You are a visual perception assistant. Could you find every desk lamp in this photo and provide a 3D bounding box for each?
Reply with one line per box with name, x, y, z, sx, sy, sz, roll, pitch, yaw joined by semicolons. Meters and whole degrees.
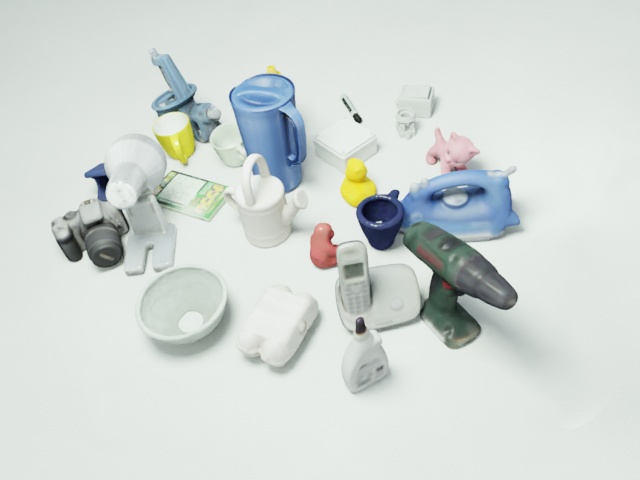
desk lamp;-0.358;-0.076;1.139;0.118;0.214;0.203;-9;48;-1

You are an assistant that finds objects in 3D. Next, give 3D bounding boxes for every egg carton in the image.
egg carton;-0.072;0.147;0.998;0.107;0.069;0.150;16;52;20

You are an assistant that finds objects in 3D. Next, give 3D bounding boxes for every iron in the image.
iron;0.255;-0.081;1.114;0.258;0.142;0.118;-4;48;4

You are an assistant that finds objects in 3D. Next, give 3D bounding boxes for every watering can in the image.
watering can;-0.109;-0.085;1.128;0.173;0.194;0.101;-6;48;2

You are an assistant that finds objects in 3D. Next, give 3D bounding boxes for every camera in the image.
camera;-0.466;-0.009;1.169;0.143;0.101;0.136;-22;49;-12

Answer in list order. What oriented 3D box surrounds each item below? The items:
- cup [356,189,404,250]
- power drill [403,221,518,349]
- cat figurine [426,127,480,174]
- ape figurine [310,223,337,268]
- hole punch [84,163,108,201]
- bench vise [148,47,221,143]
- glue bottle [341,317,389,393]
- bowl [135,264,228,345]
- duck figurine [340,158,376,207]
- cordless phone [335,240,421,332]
cup;0.124;-0.036;1.122;0.091;0.095;0.118;21;54;24
power drill;0.220;0.080;0.928;0.076;0.209;0.229;-29;51;-17
cat figurine;0.283;-0.195;1.228;0.067;0.118;0.127;-24;50;-14
ape figurine;0.010;0.004;1.102;0.076;0.092;0.077;-34;53;-22
hole punch;-0.466;-0.150;1.302;0.108;0.091;0.101;-4;48;4
bench vise;-0.324;-0.358;1.384;0.207;0.220;0.121;8;50;15
glue bottle;0.067;0.171;0.889;0.078;0.173;0.037;-24;50;-14
bowl;-0.241;0.127;1.035;0.167;0.075;0.167;-4;48;4
duck figurine;0.079;-0.129;1.217;0.077;0.086;0.104;-11;48;-3
cordless phone;0.096;0.067;0.971;0.147;0.185;0.094;-13;48;-4
